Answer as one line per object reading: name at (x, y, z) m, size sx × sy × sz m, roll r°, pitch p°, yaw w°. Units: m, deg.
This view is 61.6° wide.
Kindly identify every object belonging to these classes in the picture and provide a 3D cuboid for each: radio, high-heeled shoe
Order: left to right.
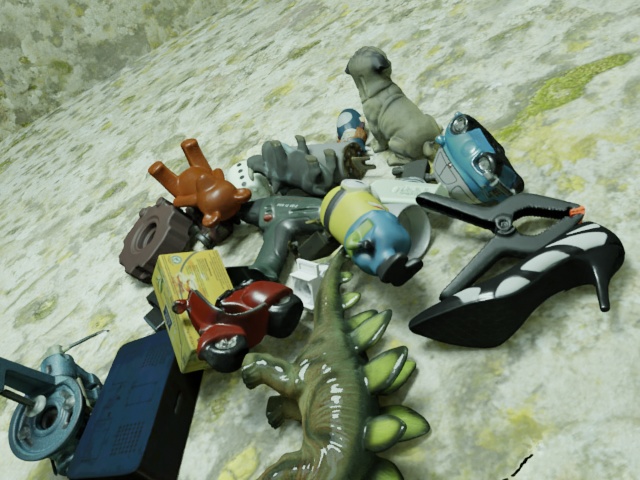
radio at (-0.252, 0.241, 0.765) m, size 0.131 × 0.073 × 0.230 m, roll -18°, pitch 37°, yaw 19°
high-heeled shoe at (0.228, 0.044, 0.641) m, size 0.249 × 0.086 × 0.145 m, roll -10°, pitch 37°, yaw 22°

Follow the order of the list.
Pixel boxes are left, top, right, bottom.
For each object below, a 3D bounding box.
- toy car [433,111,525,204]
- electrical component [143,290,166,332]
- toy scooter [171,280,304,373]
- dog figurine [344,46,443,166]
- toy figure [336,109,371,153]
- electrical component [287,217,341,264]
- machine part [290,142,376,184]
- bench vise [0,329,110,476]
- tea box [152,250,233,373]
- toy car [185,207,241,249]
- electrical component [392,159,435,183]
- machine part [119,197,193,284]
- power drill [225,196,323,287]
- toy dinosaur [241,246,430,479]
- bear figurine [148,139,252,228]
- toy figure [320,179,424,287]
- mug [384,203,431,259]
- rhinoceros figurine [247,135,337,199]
toy car at (0.227, -0.107, 0.809) m, size 0.103 × 0.109 × 0.162 m, roll -40°, pitch 42°, yaw 28°
electrical component at (-0.233, 0.106, 0.919) m, size 0.134 × 0.058 × 0.115 m, roll -46°, pitch 36°, yaw -19°
toy scooter at (-0.117, 0.098, 0.723) m, size 0.135 × 0.075 × 0.184 m, roll 24°, pitch 30°, yaw 26°
dog figurine at (0.130, -0.238, 0.942) m, size 0.121 × 0.190 × 0.173 m, roll -44°, pitch 39°, yaw -15°
toy figure at (0.062, -0.207, 1.071) m, size 0.154 × 0.058 × 0.064 m, roll -93°, pitch 27°, yaw -49°
electrical component at (-0.002, -0.002, 0.809) m, size 0.078 × 0.045 × 0.102 m, roll -19°, pitch -20°, yaw -46°
machine part at (-0.002, -0.145, 1.023) m, size 0.243 × 0.079 × 0.079 m, roll 6°, pitch 50°, yaw 39°
bench vise at (-0.403, 0.219, 0.775) m, size 0.129 × 0.240 × 0.224 m, roll -24°, pitch 53°, yaw 6°
tea box at (-0.177, 0.100, 0.795) m, size 0.098 × 0.068 × 0.170 m, roll -4°, pitch 50°, yaw -33°
toy car at (-0.237, -0.050, 1.108) m, size 0.089 × 0.053 × 0.202 m, roll -42°, pitch 38°, yaw -9°
electrical component at (0.163, -0.111, 0.912) m, size 0.094 × 0.021 × 0.063 m, roll -7°, pitch 42°, yaw 30°
machine part at (-0.334, 0.000, 1.081) m, size 0.179 × 0.056 × 0.179 m, roll -25°, pitch 47°, yaw 30°
power drill at (-0.093, 0.004, 0.927) m, size 0.232 × 0.085 × 0.207 m, roll -2°, pitch 38°, yaw 32°
toy dinosaur at (0.016, 0.171, 0.631) m, size 0.199 × 0.104 × 0.472 m, roll -16°, pitch 46°, yaw 11°
bear figurine at (-0.225, -0.104, 1.011) m, size 0.120 × 0.131 × 0.196 m, roll -40°, pitch 29°, yaw -13°
toy figure at (0.059, -0.011, 0.701) m, size 0.089 × 0.082 × 0.180 m, roll -31°, pitch 46°, yaw 3°
mug at (0.095, -0.004, 0.800) m, size 0.107 × 0.080 × 0.109 m, roll 9°, pitch 66°, yaw 54°
rhinoceros figurine at (-0.053, -0.130, 0.978) m, size 0.191 × 0.112 × 0.073 m, roll 21°, pitch 35°, yaw 32°
